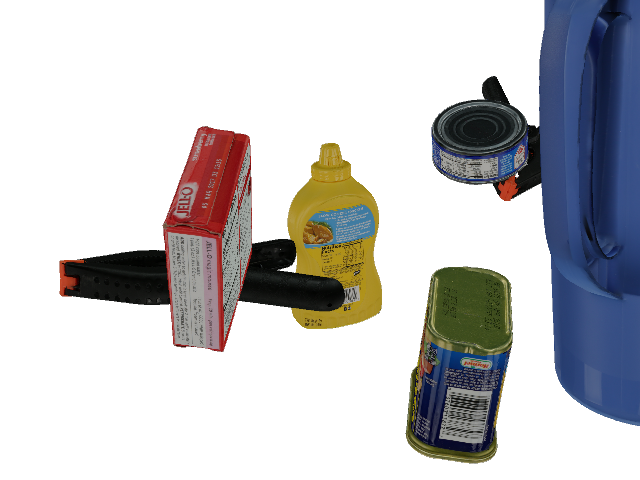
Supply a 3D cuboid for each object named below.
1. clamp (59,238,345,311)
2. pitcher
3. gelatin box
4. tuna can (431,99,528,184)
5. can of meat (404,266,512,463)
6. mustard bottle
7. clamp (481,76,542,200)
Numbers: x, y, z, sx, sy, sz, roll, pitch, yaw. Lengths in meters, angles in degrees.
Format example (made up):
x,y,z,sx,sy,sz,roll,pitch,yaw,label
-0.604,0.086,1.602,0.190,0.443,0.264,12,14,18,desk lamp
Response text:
x,y,z,sx,sy,sz,roll,pitch,yaw,label
-0.091,0.028,0.821,0.209,0.036,0.165,-2,11,-21,clamp
0.167,-0.030,0.527,0.149,0.243,0.145,-4,21,-1,pitcher
-0.056,0.000,0.537,0.030,0.089,0.073,7,46,5,gelatin box
0.141,-0.089,0.945,0.086,0.034,0.086,-6,40,5,tuna can
0.089,0.075,0.675,0.057,0.084,0.102,8,28,4,can of meat
0.014,-0.007,1.108,0.096,0.192,0.058,-10,22,-18,mustard bottle
0.213,-0.116,1.168,0.120,0.039,0.171,21,49,17,clamp
